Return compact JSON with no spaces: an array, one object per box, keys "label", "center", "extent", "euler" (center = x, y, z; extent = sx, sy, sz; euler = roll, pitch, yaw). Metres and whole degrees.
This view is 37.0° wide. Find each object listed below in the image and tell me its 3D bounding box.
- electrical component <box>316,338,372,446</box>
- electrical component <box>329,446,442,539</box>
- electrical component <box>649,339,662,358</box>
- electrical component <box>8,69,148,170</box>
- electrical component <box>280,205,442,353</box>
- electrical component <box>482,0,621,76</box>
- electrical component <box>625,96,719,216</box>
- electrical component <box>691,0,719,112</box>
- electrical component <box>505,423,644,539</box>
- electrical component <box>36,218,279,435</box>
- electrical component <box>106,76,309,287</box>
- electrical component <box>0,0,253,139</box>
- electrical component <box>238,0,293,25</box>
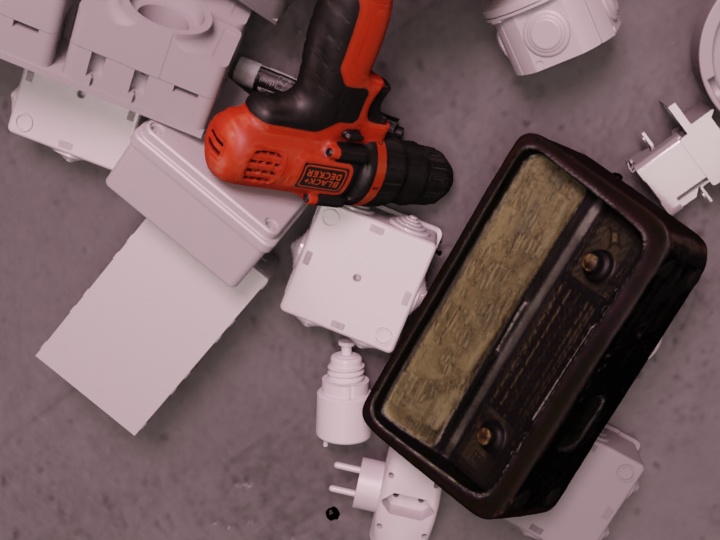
[{"label":"electrical component","center":[-0.011,0.088,0.767],"extent":[0.040,0.040,0.078],"euler":[3,104,4]},{"label":"electrical component","center":[0.018,0.158,0.780],"extent":[0.079,0.043,0.077],"euler":[12,104,2]},{"label":"electrical component","center":[0.183,0.044,0.727],"extent":[0.048,0.062,0.048],"euler":[1,104,5]},{"label":"electrical component","center":[-0.181,-0.121,0.727],"extent":[0.100,0.048,0.099],"euler":[21,105,0]},{"label":"electrical component","center":[0.000,0.000,0.740],"extent":[0.100,0.048,0.099],"euler":[22,105,0]},{"label":"electrical component","center":[0.121,-0.161,0.675],"extent":[0.080,0.080,0.051],"euler":[-24,106,10]},{"label":"electrical component","center":[0.215,-0.071,0.707],"extent":[0.064,0.042,0.081],"euler":[-37,97,16]},{"label":"electrical component","center":[0.262,-0.140,0.676],"extent":[0.108,0.060,0.108],"euler":[1,104,5]},{"label":"electrical component","center":[0.142,0.145,0.763],"extent":[0.100,0.048,0.099],"euler":[28,104,-1]},{"label":"electrical component","center":[-0.139,0.025,0.752],"extent":[0.089,0.061,0.150],"euler":[40,104,-5]},{"label":"electrical component","center":[-0.088,-0.061,0.698],"extent":[0.109,0.108,0.056],"euler":[40,126,-5]},{"label":"electrical component","center":[-0.164,-0.166,0.655],"extent":[0.186,0.105,0.060],"euler":[21,128,-9]},{"label":"electrical component","center":[-0.044,-0.240,0.646],"extent":[0.089,0.062,0.150],"euler":[33,76,-3]}]
